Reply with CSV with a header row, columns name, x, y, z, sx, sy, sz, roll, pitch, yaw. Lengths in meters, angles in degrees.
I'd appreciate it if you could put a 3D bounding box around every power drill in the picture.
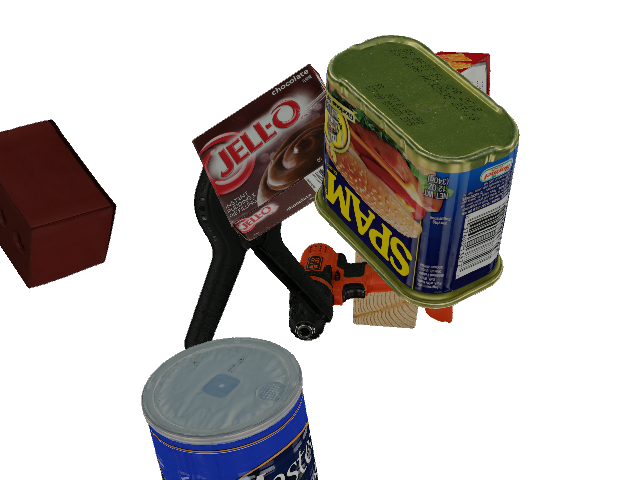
name,x,y,z,sx,sy,sz,roll,pitch,yaw
power drill,0.058,0.058,1.234,0.187,0.057,0.184,1,28,5

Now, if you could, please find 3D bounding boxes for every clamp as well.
name,x,y,z,sx,sy,sz,roll,pitch,yaw
clamp,-0.061,-0.001,0.996,0.164,0.210,0.036,-5,1,-39

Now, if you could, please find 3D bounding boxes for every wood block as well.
name,x,y,z,sx,sy,sz,roll,pitch,yaw
wood block,0.096,0.039,1.569,0.091,0.090,0.206,4,25,1

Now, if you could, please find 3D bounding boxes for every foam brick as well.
name,x,y,z,sx,sy,sz,roll,pitch,yaw
foam brick,-0.161,-0.022,0.615,0.051,0.078,0.053,-22,-32,-34

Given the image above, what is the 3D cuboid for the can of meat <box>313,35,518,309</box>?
name,x,y,z,sx,sy,sz,roll,pitch,yaw
can of meat,0.042,-0.034,0.491,0.057,0.084,0.102,-23,49,-24

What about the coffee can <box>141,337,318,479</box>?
name,x,y,z,sx,sy,sz,roll,pitch,yaw
coffee can,-0.054,0.150,0.705,0.103,0.140,0.103,-7,29,3

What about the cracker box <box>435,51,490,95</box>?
name,x,y,z,sx,sy,sz,roll,pitch,yaw
cracker box,0.118,-0.101,1.129,0.072,0.164,0.213,7,22,25

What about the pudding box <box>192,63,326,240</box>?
name,x,y,z,sx,sy,sz,roll,pitch,yaw
pudding box,-0.031,-0.067,0.807,0.113,0.090,0.039,-31,-33,5
